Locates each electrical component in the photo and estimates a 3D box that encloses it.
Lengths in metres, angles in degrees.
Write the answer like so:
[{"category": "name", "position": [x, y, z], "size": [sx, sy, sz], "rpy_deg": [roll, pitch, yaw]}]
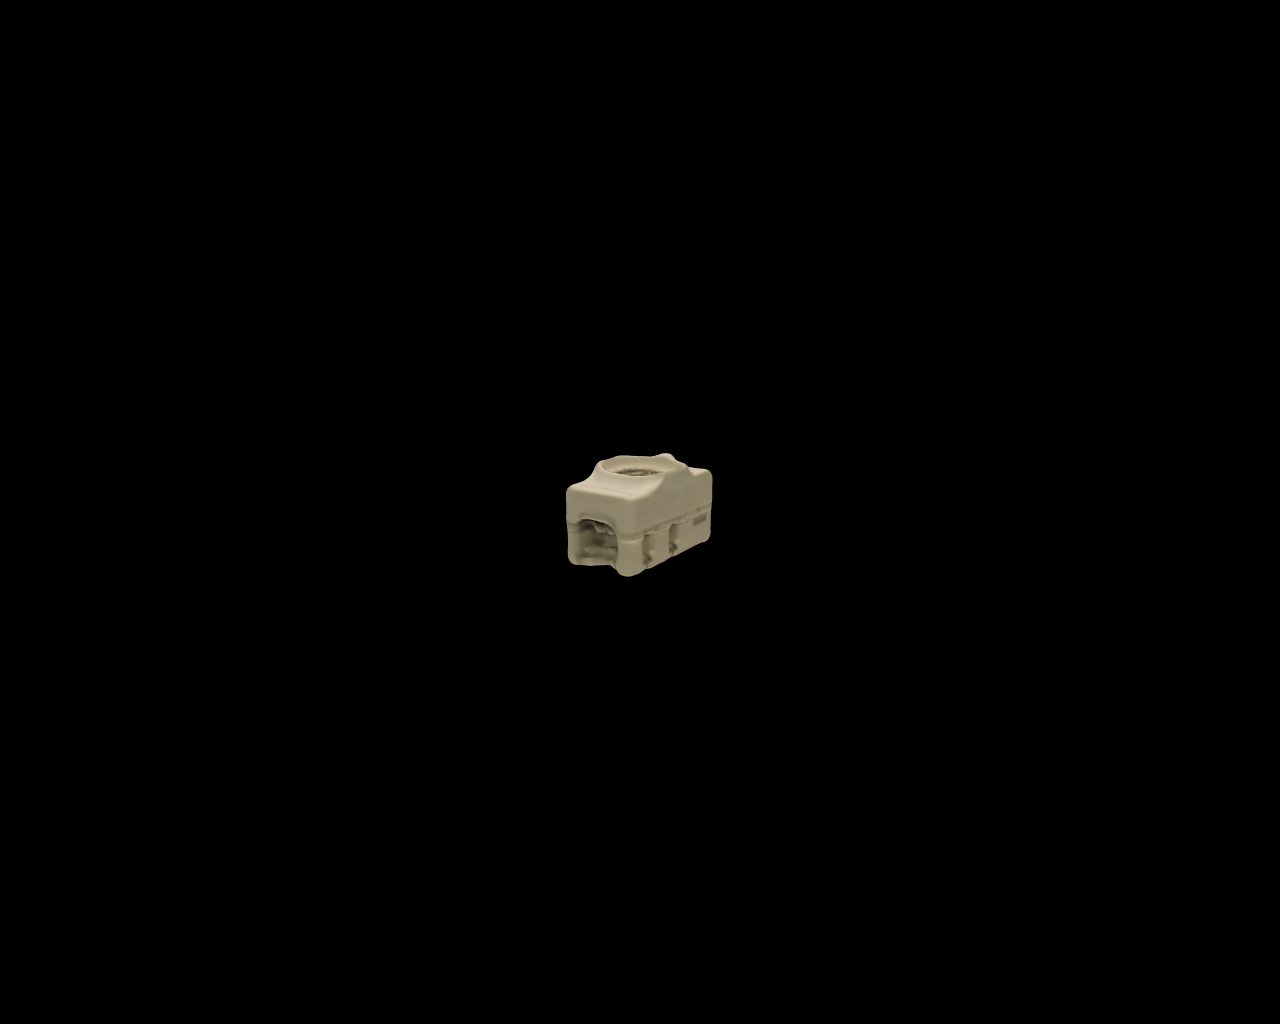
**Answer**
[{"category": "electrical component", "position": [0.001, -0.003, 0.650], "size": [0.050, 0.055, 0.090], "rpy_deg": [11, 19, 34]}]
